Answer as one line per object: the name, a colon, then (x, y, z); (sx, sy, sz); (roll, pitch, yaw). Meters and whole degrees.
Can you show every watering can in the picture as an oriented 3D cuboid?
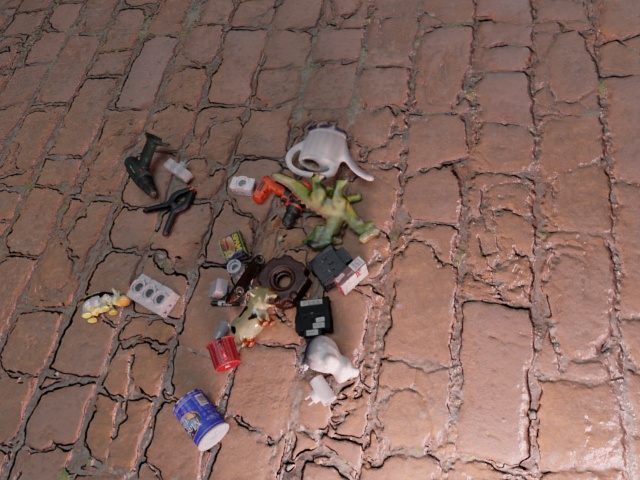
watering can: (0.047, -0.309, 1.853); (0.348, 0.228, 0.102); (10, -26, 19)

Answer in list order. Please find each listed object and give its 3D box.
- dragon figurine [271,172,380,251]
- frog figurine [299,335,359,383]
dragon figurine: (0.005, -0.087, 1.738); (0.411, 0.246, 0.120); (11, -16, 11)
frog figurine: (0.036, 0.345, 1.486); (0.159, 0.123, 0.136); (8, -7, 18)
